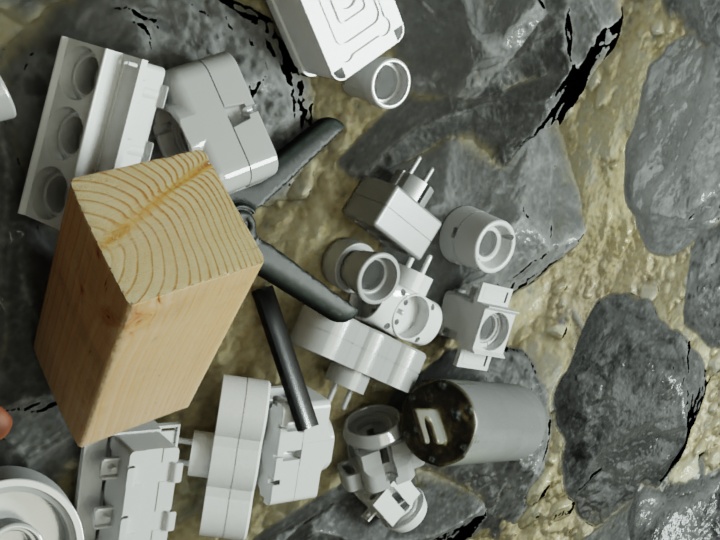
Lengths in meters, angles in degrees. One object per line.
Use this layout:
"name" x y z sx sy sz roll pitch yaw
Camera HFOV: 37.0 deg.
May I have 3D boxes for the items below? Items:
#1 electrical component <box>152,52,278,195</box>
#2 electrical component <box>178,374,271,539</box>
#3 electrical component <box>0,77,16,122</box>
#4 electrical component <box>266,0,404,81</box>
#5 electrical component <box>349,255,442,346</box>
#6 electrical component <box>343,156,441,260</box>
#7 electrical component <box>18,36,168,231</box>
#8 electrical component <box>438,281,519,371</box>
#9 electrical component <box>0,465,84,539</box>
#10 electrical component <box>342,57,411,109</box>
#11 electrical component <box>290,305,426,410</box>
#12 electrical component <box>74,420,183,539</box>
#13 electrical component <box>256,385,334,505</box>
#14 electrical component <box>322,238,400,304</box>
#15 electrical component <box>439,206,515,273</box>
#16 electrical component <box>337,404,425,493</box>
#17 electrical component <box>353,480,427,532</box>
"electrical component" -0.109 -0.100 0.771 0.059 0.054 0.095 -25 93 -29
"electrical component" -0.119 0.150 0.871 0.074 0.052 0.138 9 105 -7
"electrical component" -0.258 -0.103 0.682 0.065 0.044 0.044 -30 122 -20
"electrical component" -0.026 -0.209 0.811 0.078 0.057 0.113 -39 125 -21
"electrical component" 0.040 0.019 0.951 0.077 0.044 0.079 26 88 -40
"electrical component" 0.037 -0.060 0.919 0.066 0.047 0.076 36 83 -40
"electrical component" -0.179 -0.088 0.728 0.063 0.079 0.121 4 104 -58
"electrical component" 0.106 0.049 0.999 0.042 0.064 0.081 13 97 -39
"electrical component" -0.248 0.195 0.758 0.108 0.060 0.108 2 85 -26
"electrical component" 0.012 -0.153 0.867 0.040 0.046 0.040 -13 113 -34
"electrical component" -0.007 0.084 0.928 0.138 0.052 0.073 28 82 -41
"electrical component" -0.177 0.183 0.830 0.079 0.063 0.121 1 105 -37
"electrical component" -0.060 0.146 0.915 0.056 0.050 0.089 -1 106 -37
"electrical component" 0.000 0.000 0.906 0.045 0.055 0.045 -14 114 -33
"electrical component" 0.109 -0.027 0.985 0.055 0.047 0.055 -14 114 -34
"electrical component" 0.016 0.159 0.972 0.078 0.058 0.057 -18 116 -15
"electrical component" 0.032 0.214 1.013 0.066 0.048 0.055 -47 120 -15
